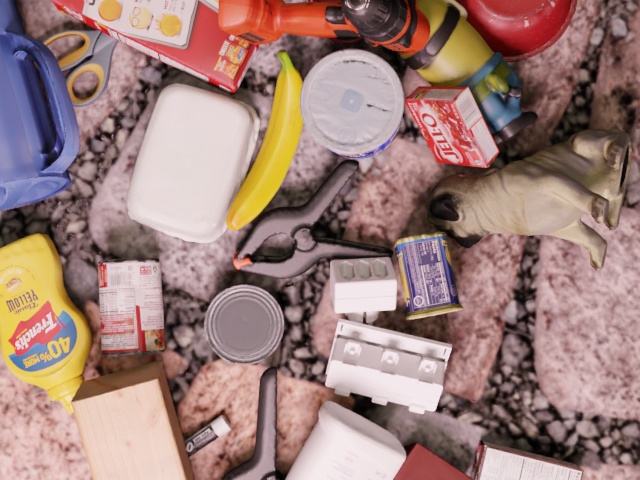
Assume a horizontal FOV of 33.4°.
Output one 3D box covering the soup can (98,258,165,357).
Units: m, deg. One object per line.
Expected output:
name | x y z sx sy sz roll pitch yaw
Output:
soup can | -0.202 0.072 1.141 0.068 0.068 0.102 -4 87 0

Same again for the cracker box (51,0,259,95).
cracker box | -0.152 -0.275 1.145 0.213 0.072 0.164 26 87 -5

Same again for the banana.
banana | -0.054 -0.103 1.151 0.037 0.069 0.198 19 95 42

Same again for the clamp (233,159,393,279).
clamp | -0.008 0.001 1.155 0.171 0.039 0.120 -29 98 7

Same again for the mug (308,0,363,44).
mug | 0.030 -0.270 1.149 0.081 0.093 0.117 -7 105 -5

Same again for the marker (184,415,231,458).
marker | -0.151 0.231 1.157 0.121 0.020 0.020 -34 87 -1

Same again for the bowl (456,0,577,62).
bowl | 0.205 -0.278 1.159 0.162 0.055 0.162 0 88 0

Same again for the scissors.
scissors | -0.219 -0.216 1.182 0.201 0.016 0.096 -21 89 -1

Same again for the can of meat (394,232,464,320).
can of meat | 0.111 0.038 1.123 0.057 0.102 0.084 -11 85 0

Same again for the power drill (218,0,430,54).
power drill | 0.000 -0.217 1.028 0.188 0.184 0.057 9 93 20

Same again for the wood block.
wood block | -0.181 0.242 1.099 0.090 0.091 0.206 -15 97 -3

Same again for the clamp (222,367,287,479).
clamp | -0.053 0.250 1.142 0.164 0.036 0.210 44 90 -6

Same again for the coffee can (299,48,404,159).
coffee can | 0.036 -0.138 1.107 0.103 0.140 0.103 0 92 4

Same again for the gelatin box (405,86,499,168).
gelatin box | 0.138 -0.118 1.119 0.030 0.073 0.089 -46 123 -24

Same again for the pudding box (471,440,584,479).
pudding box | 0.216 0.272 1.141 0.113 0.039 0.090 15 86 -1

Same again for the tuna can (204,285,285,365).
tuna can | -0.081 0.091 1.155 0.086 0.034 0.086 0 87 1

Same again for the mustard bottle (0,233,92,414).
mustard bottle | -0.300 0.096 1.147 0.096 0.058 0.191 -25 88 -1

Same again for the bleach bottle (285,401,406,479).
bleach bottle | -0.016 0.297 1.104 0.102 0.068 0.251 30 97 -16

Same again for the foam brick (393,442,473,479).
foam brick | 0.114 0.258 1.130 0.078 0.053 0.051 34 71 0

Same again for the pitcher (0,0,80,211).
pitcher | -0.347 -0.158 1.124 0.149 0.145 0.243 -14 84 -16
